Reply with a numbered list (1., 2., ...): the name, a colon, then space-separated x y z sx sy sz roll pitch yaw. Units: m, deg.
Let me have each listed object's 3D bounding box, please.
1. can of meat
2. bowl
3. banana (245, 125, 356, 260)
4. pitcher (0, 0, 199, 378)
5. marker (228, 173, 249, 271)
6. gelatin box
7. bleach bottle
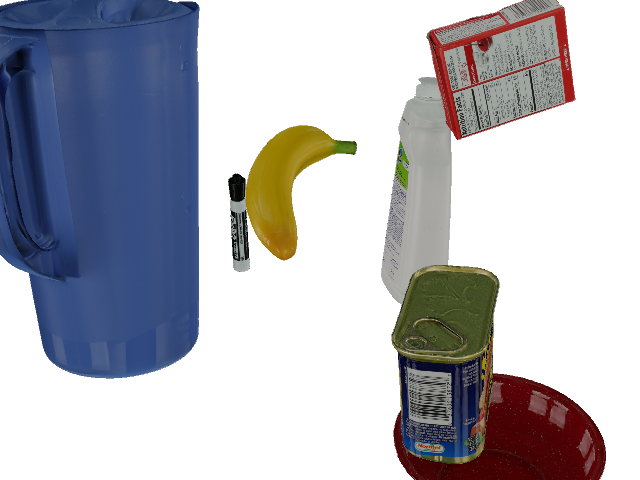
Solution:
1. can of meat: 0.081 0.077 0.674 0.057 0.084 0.102 4 30 14
2. bowl: 0.137 0.174 0.834 0.162 0.055 0.162 0 32 0
3. banana: -0.025 -0.051 0.883 0.070 0.037 0.197 13 35 12
4. pitcher: -0.146 -0.033 0.694 0.149 0.243 0.145 -7 22 -16
5. marker: -0.089 -0.019 1.171 0.020 0.121 0.020 0 34 0
6. gelatin box: 0.122 -0.117 0.719 0.089 0.073 0.030 -18 37 1
7. bleach bottle: 0.116 -0.058 1.215 0.068 0.251 0.103 -2 23 -14
